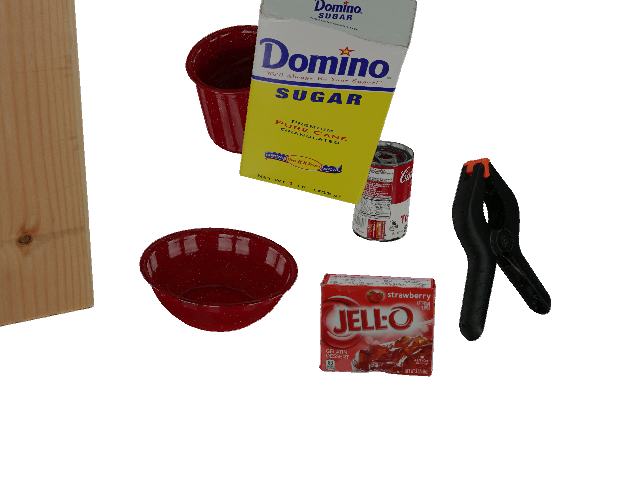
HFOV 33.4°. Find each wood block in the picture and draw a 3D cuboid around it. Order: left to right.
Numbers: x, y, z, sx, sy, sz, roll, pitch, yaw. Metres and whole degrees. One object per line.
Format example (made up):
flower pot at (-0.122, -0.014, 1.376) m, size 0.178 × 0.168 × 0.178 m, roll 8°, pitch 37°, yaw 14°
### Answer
wood block at (-0.190, -0.063, 0.606) m, size 0.090 × 0.206 × 0.090 m, roll -11°, pitch 27°, yaw -27°

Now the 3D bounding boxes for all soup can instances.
soup can at (0.072, -0.057, 1.255) m, size 0.068 × 0.102 × 0.068 m, roll 2°, pitch 28°, yaw -1°

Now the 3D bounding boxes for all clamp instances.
clamp at (0.159, 0.011, 1.021) m, size 0.039 × 0.171 × 0.120 m, roll -14°, pitch 9°, yaw 46°

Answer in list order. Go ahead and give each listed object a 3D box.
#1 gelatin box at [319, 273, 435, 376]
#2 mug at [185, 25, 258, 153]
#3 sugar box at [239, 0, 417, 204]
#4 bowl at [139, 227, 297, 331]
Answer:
gelatin box at (0.044, 0.066, 0.834) m, size 0.089 × 0.073 × 0.030 m, roll 2°, pitch 16°, yaw 6°
mug at (-0.060, -0.140, 0.961) m, size 0.093 × 0.081 × 0.117 m, roll 28°, pitch 58°, yaw 28°
sugar box at (0.000, -0.095, 0.706) m, size 0.093 × 0.048 × 0.176 m, roll 13°, pitch -29°, yaw 0°
bowl at (-0.106, 0.047, 1.101) m, size 0.162 × 0.055 × 0.162 m, roll 5°, pitch 28°, yaw -3°
